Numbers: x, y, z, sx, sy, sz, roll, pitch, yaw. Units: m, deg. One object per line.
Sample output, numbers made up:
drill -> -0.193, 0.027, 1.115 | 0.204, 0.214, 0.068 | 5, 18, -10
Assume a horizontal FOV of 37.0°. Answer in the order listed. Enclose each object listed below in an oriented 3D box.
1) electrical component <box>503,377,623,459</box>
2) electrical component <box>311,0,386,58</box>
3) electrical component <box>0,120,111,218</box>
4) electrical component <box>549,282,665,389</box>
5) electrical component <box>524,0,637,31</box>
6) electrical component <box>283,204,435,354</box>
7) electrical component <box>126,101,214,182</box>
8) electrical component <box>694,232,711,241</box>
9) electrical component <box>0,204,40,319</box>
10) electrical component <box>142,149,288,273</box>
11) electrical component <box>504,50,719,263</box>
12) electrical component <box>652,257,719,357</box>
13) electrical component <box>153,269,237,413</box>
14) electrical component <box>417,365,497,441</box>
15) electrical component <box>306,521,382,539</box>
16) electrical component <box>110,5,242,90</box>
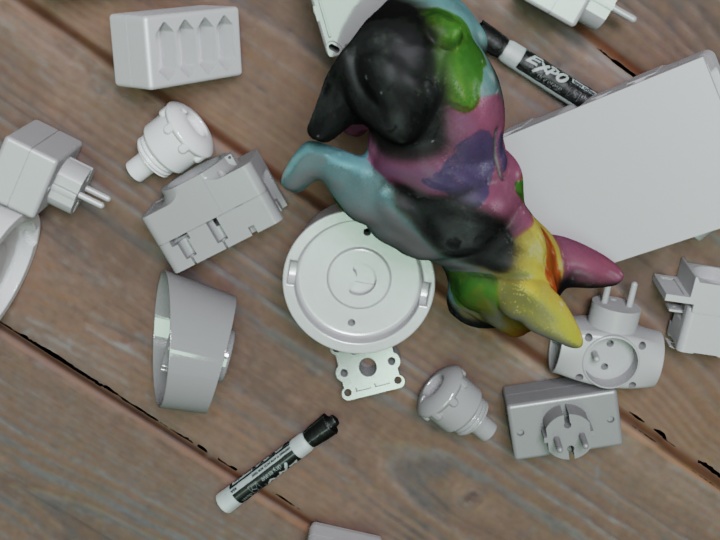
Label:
electrical component -> 0.155, 0.118, 0.813 | 0.083, 0.075, 0.047 | -9, 107, 5
electrical component -> 0.017, -0.188, 0.723 | 0.096, 0.061, 0.061 | -14, 110, 7
electrical component -> -0.216, -0.065, 0.769 | 0.077, 0.065, 0.047 | 26, 107, -7
electrical component -> 0.188, 0.044, 0.804 | 0.077, 0.044, 0.079 | 9, 108, -1
electrical component -> 0.150, -0.186, 0.718 | 0.077, 0.065, 0.047 | 27, 107, -7
electrical component -> 0.000, 0.000, 0.786 | 0.108, 0.060, 0.108 | 1, 109, 2
electrical component -> -0.140, -0.087, 0.771 | 0.062, 0.048, 0.048 | -33, 104, 18
electrical component -> 0.241, -0.055, 0.770 | 0.066, 0.048, 0.055 | 31, 99, -8
electrical component -> -0.284, -0.006, 0.771 | 0.060, 0.108, 0.108 | 25, 107, 0
electrical component -> -0.106, -0.047, 0.780 | 0.089, 0.050, 0.055 | -26, 106, 10
electrical component -> 0.165, -0.063, 0.731 | 0.186, 0.060, 0.105 | -20, 99, 28
electrical component -> 0.259, 0.030, 0.799 | 0.081, 0.042, 0.063 | 9, 110, -1
electrical component -> -0.127, 0.055, 0.792 | 0.064, 0.099, 0.099 | 15, 108, -10
electrical component -> 0.078, 0.107, 0.829 | 0.062, 0.048, 0.048 | 40, 105, -17
electrical component -> -0.021, 0.260, 0.873 | 0.062, 0.061, 0.096 | 13, 108, -3
electrical component -> -0.137, -0.155, 0.738 | 0.076, 0.083, 0.047 | 13, 113, 38
